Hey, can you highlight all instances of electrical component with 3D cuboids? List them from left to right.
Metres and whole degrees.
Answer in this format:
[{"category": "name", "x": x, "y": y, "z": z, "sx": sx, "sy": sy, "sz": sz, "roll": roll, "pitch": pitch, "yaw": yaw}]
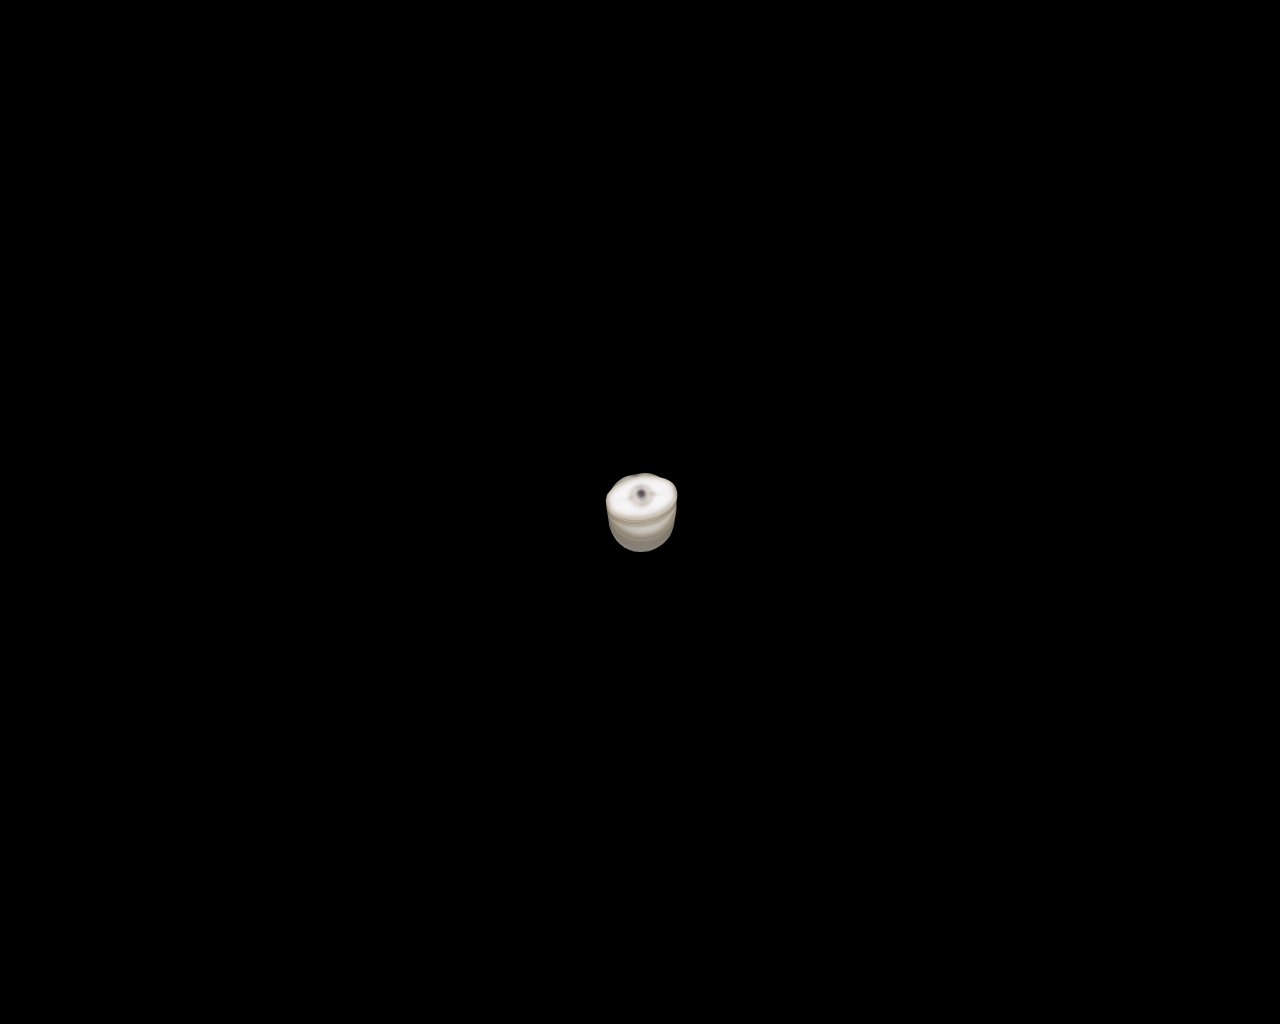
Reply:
[{"category": "electrical component", "x": 0.001, "y": -0.003, "z": 0.650, "sx": 0.043, "sy": 0.043, "sz": 0.081, "roll": 0, "pitch": -11, "yaw": 0}]
